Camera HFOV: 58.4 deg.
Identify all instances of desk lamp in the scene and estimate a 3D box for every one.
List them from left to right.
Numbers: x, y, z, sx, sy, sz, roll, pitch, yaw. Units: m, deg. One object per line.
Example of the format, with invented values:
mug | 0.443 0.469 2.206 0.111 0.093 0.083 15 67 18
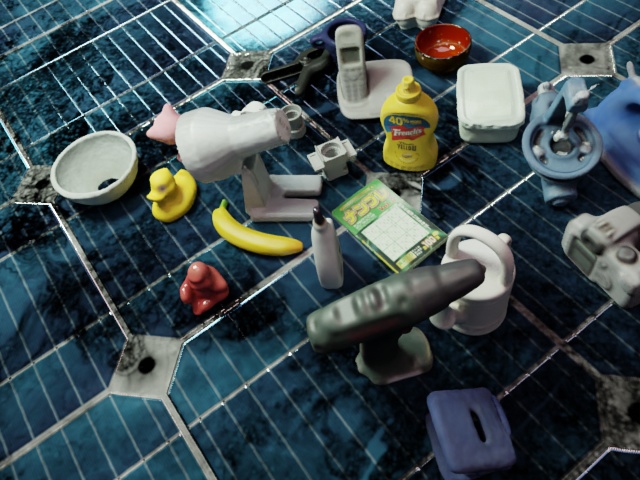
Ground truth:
desk lamp | -0.113 -0.132 0.961 0.203 0.214 0.118 0 56 10

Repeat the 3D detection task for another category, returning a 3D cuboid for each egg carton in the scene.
egg carton | 0.222 -0.528 1.260 0.107 0.069 0.150 10 59 17

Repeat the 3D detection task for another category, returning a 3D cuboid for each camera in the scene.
camera | 0.455 0.001 0.839 0.137 0.101 0.143 -28 56 -9

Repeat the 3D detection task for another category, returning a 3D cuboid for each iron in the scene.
iron | 0.538 -0.161 0.910 0.118 0.142 0.258 -19 55 -3

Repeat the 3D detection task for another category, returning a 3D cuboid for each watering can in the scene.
watering can | 0.214 0.054 0.788 0.100 0.194 0.173 10 59 17

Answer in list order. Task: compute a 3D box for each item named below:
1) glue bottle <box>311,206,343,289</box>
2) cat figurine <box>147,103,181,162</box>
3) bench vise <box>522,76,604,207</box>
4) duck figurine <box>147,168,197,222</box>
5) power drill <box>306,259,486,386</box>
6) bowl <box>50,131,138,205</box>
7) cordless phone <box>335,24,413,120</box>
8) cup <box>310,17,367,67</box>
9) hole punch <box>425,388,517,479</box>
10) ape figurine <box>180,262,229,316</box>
glue bottle | 0.008 0.003 0.872 0.037 0.173 0.078 -4 55 8
cat figurine | -0.260 -0.212 1.099 0.127 0.118 0.067 -12 55 2
bench vise | 0.370 -0.189 0.911 0.121 0.220 0.207 -18 55 -2
duck figurine | -0.275 -0.095 1.042 0.077 0.086 0.105 19 61 22
power drill | 0.102 0.113 0.759 0.229 0.209 0.075 -17 55 -1
bowl | -0.417 -0.125 1.093 0.167 0.075 0.167 -5 55 7
cordless phone | 0.099 -0.318 1.068 0.147 0.185 0.094 -7 55 6
cup | 0.042 -0.393 1.184 0.117 0.095 0.091 -8 55 4
hole punch | 0.191 0.241 0.728 0.101 0.091 0.108 -15 55 0
ape figurine | -0.187 0.068 0.911 0.077 0.092 0.076 4 57 13
